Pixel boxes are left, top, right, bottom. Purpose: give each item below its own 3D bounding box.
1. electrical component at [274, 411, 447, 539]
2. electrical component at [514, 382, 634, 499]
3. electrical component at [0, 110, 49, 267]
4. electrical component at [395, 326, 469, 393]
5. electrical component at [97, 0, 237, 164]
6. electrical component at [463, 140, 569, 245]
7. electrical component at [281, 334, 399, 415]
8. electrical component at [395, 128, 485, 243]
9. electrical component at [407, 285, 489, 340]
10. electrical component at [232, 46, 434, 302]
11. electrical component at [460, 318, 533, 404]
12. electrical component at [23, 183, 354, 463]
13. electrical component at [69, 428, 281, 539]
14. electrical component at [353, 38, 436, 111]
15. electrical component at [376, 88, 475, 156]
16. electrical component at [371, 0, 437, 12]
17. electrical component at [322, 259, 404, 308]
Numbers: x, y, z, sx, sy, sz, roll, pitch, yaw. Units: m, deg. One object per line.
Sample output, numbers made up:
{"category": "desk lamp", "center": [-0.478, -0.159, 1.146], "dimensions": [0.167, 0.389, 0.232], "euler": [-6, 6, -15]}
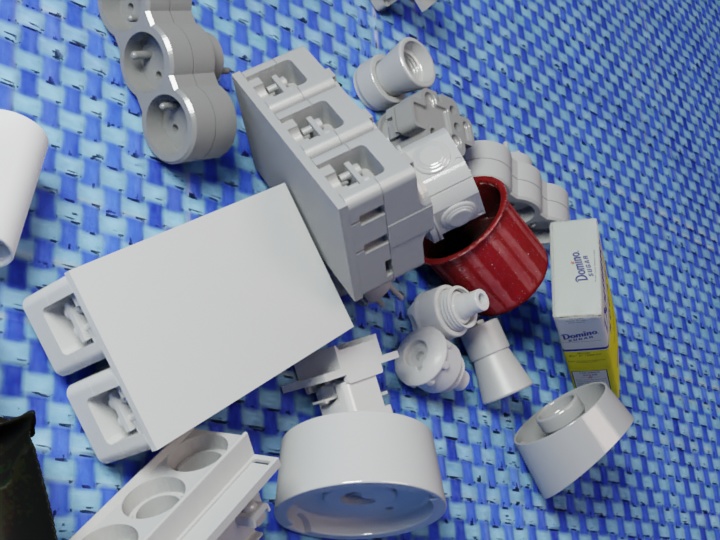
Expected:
{"category": "electrical component", "center": [-0.001, 0.126, 0.686], "dimensions": [0.108, 0.108, 0.060], "euler": [26, 48, -39]}
{"category": "electrical component", "center": [0.178, 0.139, 0.889], "dimensions": [0.064, 0.099, 0.099], "euler": [56, 40, -3]}
{"category": "electrical component", "center": [-0.214, -0.052, 0.577], "dimensions": [0.079, 0.044, 0.077], "euler": [32, 51, -35]}
{"category": "electrical component", "center": [0.060, 0.075, 0.827], "dimensions": [0.062, 0.048, 0.048], "euler": [34, 49, -42]}
{"category": "electrical component", "center": [-0.117, -0.141, 0.722], "dimensions": [0.074, 0.052, 0.138], "euler": [-17, 86, -50]}
{"category": "electrical component", "center": [0.139, -0.083, 0.983], "dimensions": [0.138, 0.052, 0.073], "euler": [28, 53, -37]}
{"category": "electrical component", "center": [-0.009, 0.083, 0.746], "dimensions": [0.081, 0.042, 0.063], "euler": [-12, 83, -49]}
{"category": "electrical component", "center": [0.058, -0.065, 0.825], "dimensions": [0.080, 0.051, 0.080], "euler": [64, 2, -4]}
{"category": "electrical component", "center": [0.072, 0.032, 0.844], "dimensions": [0.043, 0.062, 0.043], "euler": [24, 56, -40]}
{"category": "electrical component", "center": [-0.018, -0.068, 0.708], "dimensions": [0.062, 0.089, 0.150], "euler": [-27, 52, -14]}
{"category": "electrical component", "center": [0.109, 0.072, 0.885], "dimensions": [0.044, 0.044, 0.065], "euler": [-15, 79, -50]}
{"category": "electrical component", "center": [-0.100, 0.028, 0.655], "dimensions": [0.186, 0.060, 0.105], "euler": [-29, 95, -51]}
{"category": "electrical component", "center": [-0.105, 0.147, 0.589], "dimensions": [0.121, 0.079, 0.063], "euler": [-45, 128, -49]}
{"category": "electrical component", "center": [0.028, -0.161, 0.893], "dimensions": [0.045, 0.055, 0.045], "euler": [24, 56, -40]}
{"category": "electrical component", "center": [0.048, -0.111, 0.890], "dimensions": [0.078, 0.057, 0.058], "euler": [12, 64, -45]}
{"category": "electrical component", "center": [0.033, -0.262, 0.940], "dimensions": [0.081, 0.064, 0.042], "euler": [55, 42, -13]}
{"category": "electrical component", "center": [0.000, 0.000, 0.776], "dimensions": [0.077, 0.066, 0.047], "euler": [45, 44, -25]}
